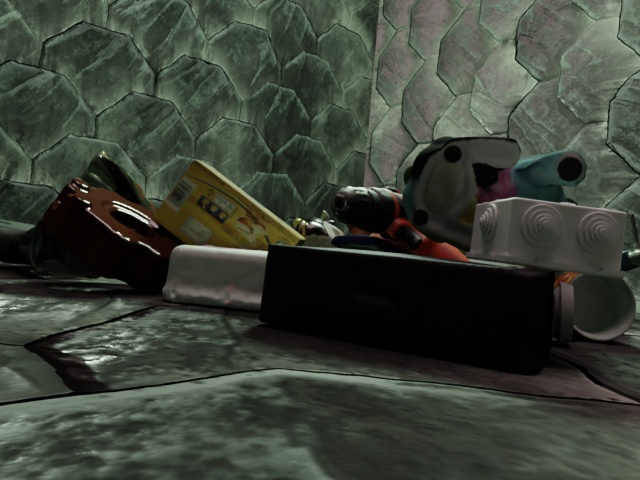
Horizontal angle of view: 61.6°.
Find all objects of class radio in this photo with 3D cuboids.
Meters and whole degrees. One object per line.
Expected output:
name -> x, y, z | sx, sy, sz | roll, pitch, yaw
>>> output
radio -> 0.076, 0.049, 0.458 | 0.230, 0.073, 0.131 | 7, -1, 30

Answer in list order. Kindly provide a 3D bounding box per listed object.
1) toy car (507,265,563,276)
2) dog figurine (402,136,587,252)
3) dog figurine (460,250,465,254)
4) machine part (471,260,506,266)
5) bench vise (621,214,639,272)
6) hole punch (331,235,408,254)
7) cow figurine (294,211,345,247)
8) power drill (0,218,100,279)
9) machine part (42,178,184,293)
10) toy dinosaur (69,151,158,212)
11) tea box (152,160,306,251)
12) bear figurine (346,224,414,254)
toy car -> 0.278, 0.053, 0.648 | 0.162, 0.103, 0.109 | 7, -2, -15
dog figurine -> 0.188, -0.037, 0.576 | 0.192, 0.108, 0.219 | 12, 3, 12
dog figurine -> 0.310, 0.008, 0.819 | 0.172, 0.121, 0.191 | 29, -32, -29
machine part -> 0.265, 0.065, 0.769 | 0.243, 0.079, 0.079 | 6, 0, 19
bench vise -> 0.452, 0.052, 0.907 | 0.223, 0.129, 0.240 | -3, -15, -25
hole punch -> 0.075, 0.044, 0.694 | 0.116, 0.092, 0.142 | 10, -6, -30
cow figurine -> -0.003, -0.001, 0.817 | 0.098, 0.068, 0.167 | 44, 8, -7
power drill -> -0.384, 0.007, 0.770 | 0.208, 0.086, 0.232 | 10, -2, 42
machine part -> -0.236, -0.004, 0.653 | 0.179, 0.056, 0.179 | 34, 6, -4
toy dinosaur -> -0.321, -0.036, 0.879 | 0.192, 0.131, 0.405 | 38, -15, -22
tea box -> -0.115, -0.014, 0.695 | 0.170, 0.098, 0.068 | 39, 2, 3
bear figurine -> 0.092, -0.010, 0.832 | 0.196, 0.132, 0.120 | 4, -40, 53
